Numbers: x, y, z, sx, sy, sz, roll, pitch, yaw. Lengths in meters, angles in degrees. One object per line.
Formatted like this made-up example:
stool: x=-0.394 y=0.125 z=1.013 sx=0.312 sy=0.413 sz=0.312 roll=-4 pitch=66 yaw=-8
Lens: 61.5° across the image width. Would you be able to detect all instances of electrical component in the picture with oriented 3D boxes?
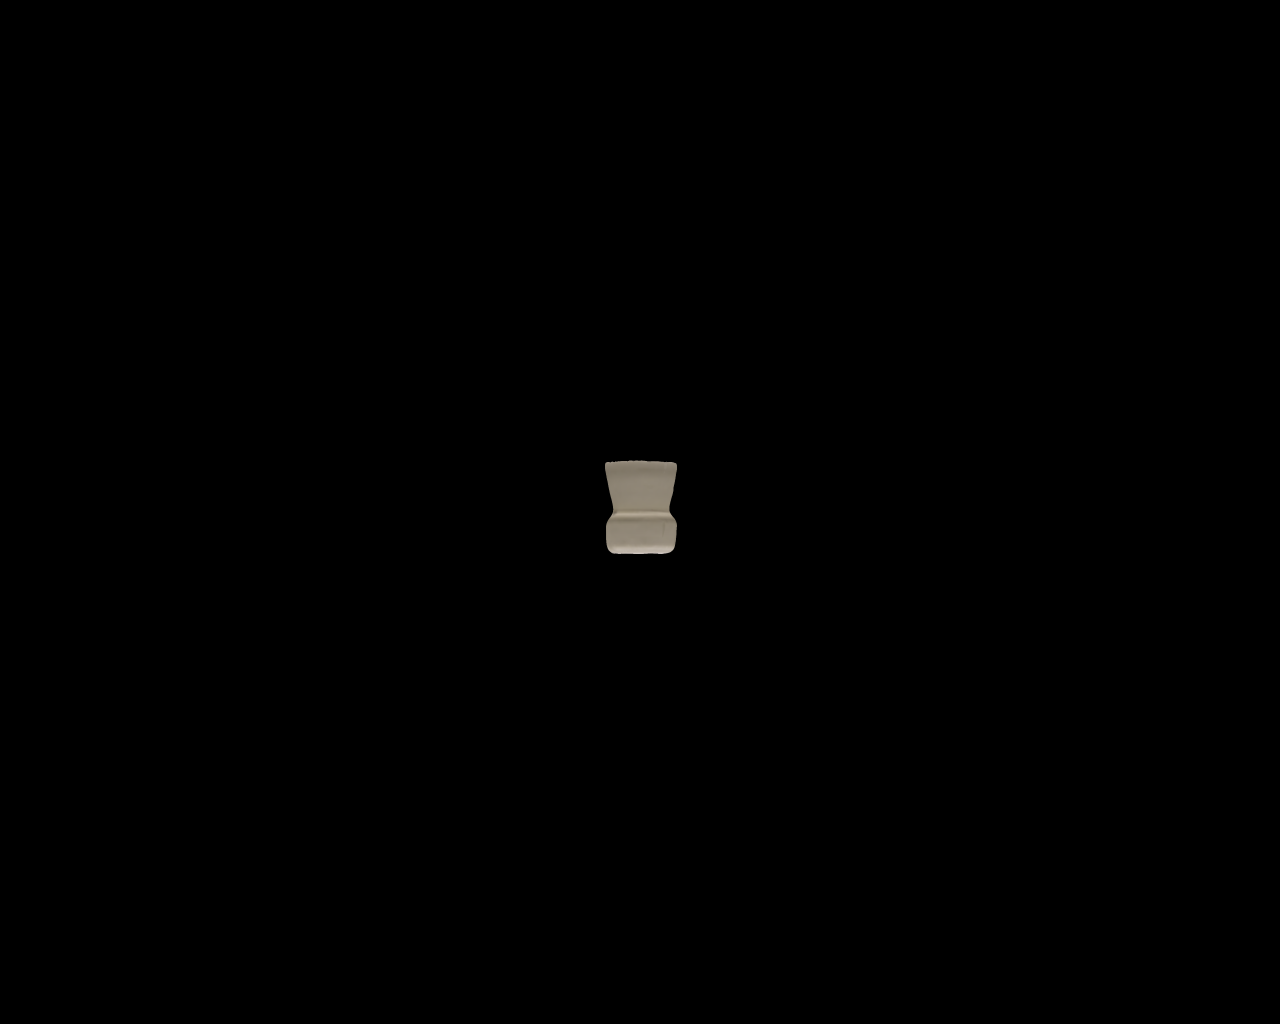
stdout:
electrical component: x=0.001 y=-0.003 z=0.650 sx=0.045 sy=0.055 sz=0.045 roll=0 pitch=-2 yaw=0
